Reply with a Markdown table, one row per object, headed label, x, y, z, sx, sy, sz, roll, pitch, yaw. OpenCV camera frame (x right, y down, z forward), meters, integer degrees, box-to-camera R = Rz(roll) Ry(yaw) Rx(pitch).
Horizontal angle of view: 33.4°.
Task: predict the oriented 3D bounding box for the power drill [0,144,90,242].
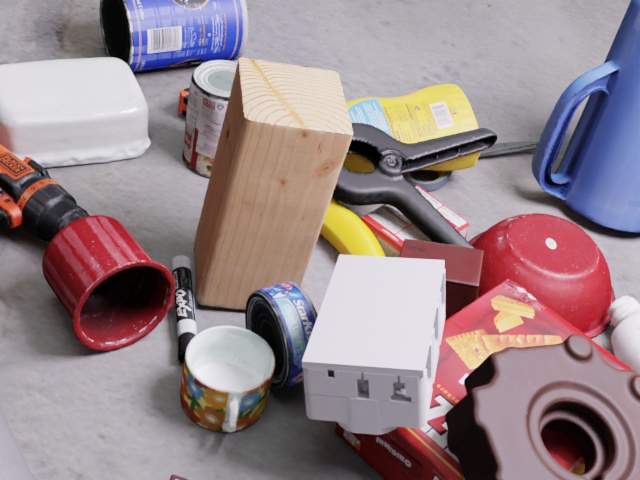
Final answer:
| label | x | y | z | sx | sy | sz | roll | pitch | yaw |
| --- | --- | --- | --- | --- | --- | --- | --- | --- | --- |
| power drill | -0.309 | -0.011 | 0.939 | 0.185 | 0.057 | 0.187 | 33 | 42 | 26 |

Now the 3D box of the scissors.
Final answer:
| label | x | y | z | sx | sy | sz | roll | pitch | yaw |
| --- | --- | --- | --- | --- | --- | --- | --- | --- | --- |
| scissors | 0.162 | -0.085 | 1.176 | 0.201 | 0.016 | 0.096 | 4 | 44 | -10 |

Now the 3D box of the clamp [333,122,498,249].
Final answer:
| label | x | y | z | sx | sy | sz | roll | pitch | yaw |
| --- | --- | --- | --- | --- | --- | --- | --- | --- | --- |
| clamp | 0.071 | -0.058 | 1.045 | 0.210 | 0.036 | 0.164 | 9 | 56 | -4 |

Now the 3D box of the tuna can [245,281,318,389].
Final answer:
| label | x | y | z | sx | sy | sz | roll | pitch | yaw |
| --- | --- | --- | --- | --- | --- | --- | --- | --- | --- |
| tuna can | -0.031 | 0.080 | 0.890 | 0.033 | 0.086 | 0.086 | -13 | 48 | -26 |

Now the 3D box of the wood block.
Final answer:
| label | x | y | z | sx | sy | sz | roll | pitch | yaw |
| --- | --- | --- | --- | --- | --- | --- | --- | --- | --- |
| wood block | -0.047 | -0.042 | 0.924 | 0.090 | 0.206 | 0.091 | 7 | 41 | -14 |

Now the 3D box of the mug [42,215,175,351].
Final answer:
| label | x | y | z | sx | sy | sz | roll | pitch | yaw |
| --- | --- | --- | --- | --- | --- | --- | --- | --- | --- |
| mug | -0.174 | 0.035 | 0.909 | 0.117 | 0.093 | 0.082 | 15 | 24 | -49 |

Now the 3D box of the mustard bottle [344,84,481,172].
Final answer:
| label | x | y | z | sx | sy | sz | roll | pitch | yaw |
| --- | --- | --- | --- | --- | --- | --- | --- | --- | --- |
| mustard bottle | 0.066 | -0.107 | 1.123 | 0.191 | 0.058 | 0.096 | -10 | 62 | -12 |

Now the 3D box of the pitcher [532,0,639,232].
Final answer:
| label | x | y | z | sx | sy | sz | roll | pitch | yaw |
| --- | --- | --- | --- | --- | --- | --- | --- | --- | --- |
| pitcher | 0.331 | -0.138 | 1.108 | 0.145 | 0.243 | 0.149 | 28 | 38 | 21 |

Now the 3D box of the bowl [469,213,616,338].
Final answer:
| label | x | y | z | sx | sy | sz | roll | pitch | yaw |
| --- | --- | --- | --- | --- | --- | --- | --- | --- | --- |
| bowl | 0.220 | 0.024 | 1.043 | 0.162 | 0.055 | 0.162 | 7 | 41 | -7 |

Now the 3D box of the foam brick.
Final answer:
| label | x | y | z | sx | sy | sz | roll | pitch | yaw |
| --- | --- | --- | --- | --- | --- | --- | --- | --- | --- |
| foam brick | 0.109 | 0.038 | 0.989 | 0.078 | 0.051 | 0.053 | 9 | 41 | 11 |

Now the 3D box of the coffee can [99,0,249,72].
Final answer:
| label | x | y | z | sx | sy | sz | roll | pitch | yaw |
| --- | --- | --- | --- | --- | --- | --- | --- | --- | --- |
| coffee can | -0.165 | -0.245 | 1.201 | 0.140 | 0.103 | 0.103 | -12 | 48 | -26 |

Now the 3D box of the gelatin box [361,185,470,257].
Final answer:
| label | x | y | z | sx | sy | sz | roll | pitch | yaw |
| --- | --- | --- | --- | --- | --- | --- | --- | --- | --- |
| gelatin box | 0.094 | -0.010 | 1.065 | 0.073 | 0.030 | 0.089 | 38 | 48 | 27 |

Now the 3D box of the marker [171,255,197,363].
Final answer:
| label | x | y | z | sx | sy | sz | roll | pitch | yaw |
| --- | --- | --- | --- | --- | --- | --- | --- | --- | --- |
| marker | -0.119 | 0.062 | 0.936 | 0.020 | 0.020 | 0.121 | 1 | 43 | -14 |

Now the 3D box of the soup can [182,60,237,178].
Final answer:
| label | x | y | z | sx | sy | sz | roll | pitch | yaw |
| --- | --- | --- | --- | --- | --- | --- | --- | --- | --- |
| soup can | -0.102 | -0.122 | 1.082 | 0.068 | 0.102 | 0.068 | 7 | 41 | -7 |

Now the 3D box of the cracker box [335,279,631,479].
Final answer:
| label | x | y | z | sx | sy | sz | roll | pitch | yaw |
| --- | --- | --- | --- | --- | --- | --- | --- | --- | --- |
| cracker box | 0.147 | 0.139 | 0.882 | 0.213 | 0.072 | 0.164 | -29 | 56 | -36 |

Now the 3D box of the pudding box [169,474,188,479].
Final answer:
| label | x | y | z | sx | sy | sz | roll | pitch | yaw |
| --- | --- | --- | --- | --- | --- | --- | --- | --- | --- |
| pudding box | -0.084 | 0.229 | 0.745 | 0.090 | 0.039 | 0.113 | 18 | 41 | 5 |

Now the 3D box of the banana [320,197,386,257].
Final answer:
| label | x | y | z | sx | sy | sz | roll | pitch | yaw |
| --- | --- | --- | --- | --- | --- | --- | --- | --- | --- |
| banana | 0.001 | -0.013 | 1.042 | 0.198 | 0.037 | 0.069 | 32 | 62 | 22 |

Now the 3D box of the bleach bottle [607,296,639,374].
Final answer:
| label | x | y | z | sx | sy | sz | roll | pitch | yaw |
| --- | --- | --- | --- | --- | --- | --- | --- | --- | --- |
| bleach bottle | 0.345 | 0.142 | 0.941 | 0.102 | 0.068 | 0.251 | -9 | 44 | -25 |

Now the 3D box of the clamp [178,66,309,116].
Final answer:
| label | x | y | z | sx | sy | sz | roll | pitch | yaw |
| --- | --- | --- | --- | --- | --- | --- | --- | --- | --- |
| clamp | -0.065 | -0.144 | 1.165 | 0.171 | 0.039 | 0.120 | -11 | 41 | -21 |
